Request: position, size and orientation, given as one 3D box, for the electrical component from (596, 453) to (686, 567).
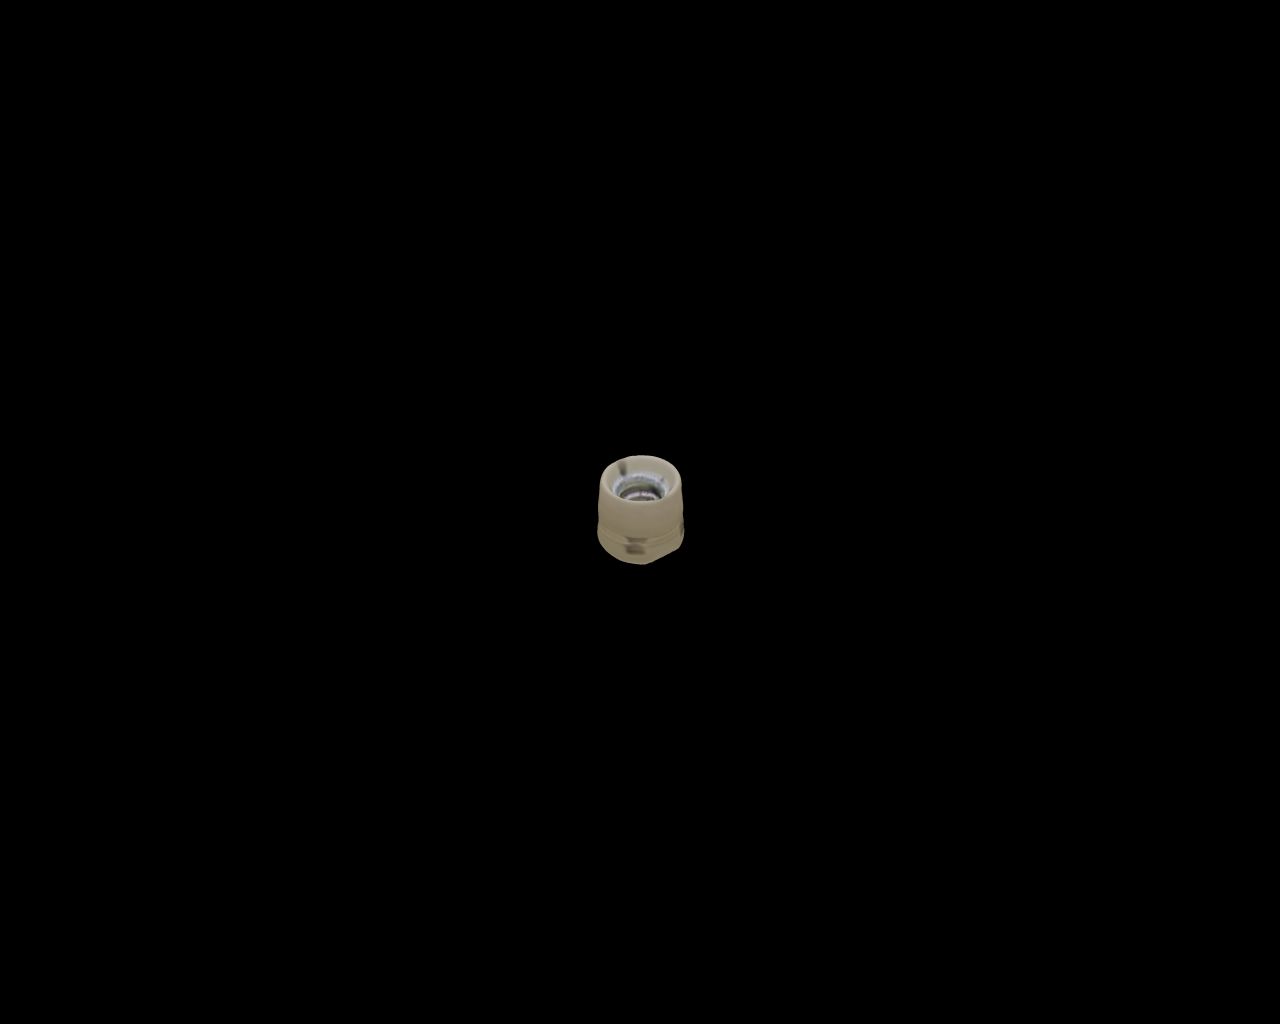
[{"bbox_3d":[0.001,-0.003,0.650,0.055,0.047,0.055,0,40,0],"label":"electrical component"}]
